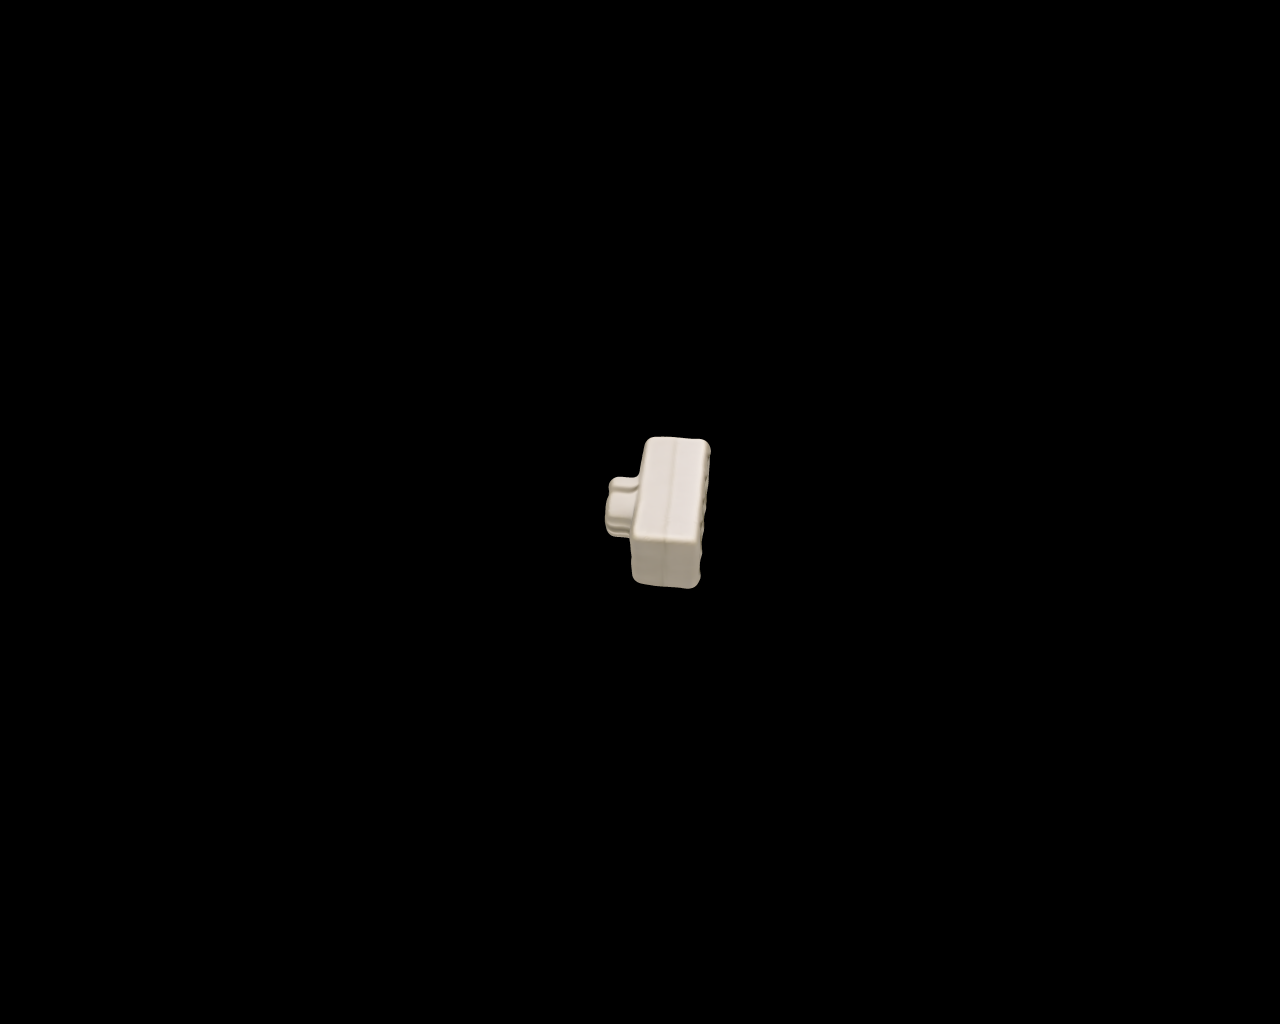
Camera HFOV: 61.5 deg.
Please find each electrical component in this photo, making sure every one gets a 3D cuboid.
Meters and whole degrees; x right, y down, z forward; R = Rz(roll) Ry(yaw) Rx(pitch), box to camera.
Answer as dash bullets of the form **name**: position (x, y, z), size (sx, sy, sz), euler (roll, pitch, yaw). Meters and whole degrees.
- **electrical component**: position (0.001, -0.003, 0.650), size (0.076, 0.083, 0.047), euler (5, -39, 4)
